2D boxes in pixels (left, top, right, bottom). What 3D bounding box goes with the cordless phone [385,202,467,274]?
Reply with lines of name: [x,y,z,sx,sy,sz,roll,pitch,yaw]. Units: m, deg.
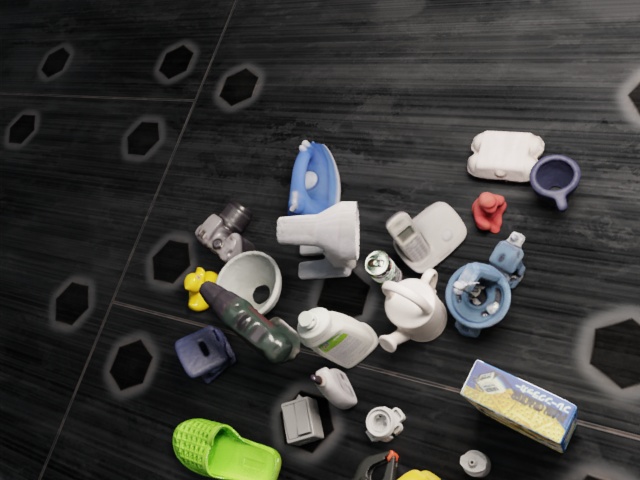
cordless phone: [0.208,-0.024,1.151,0.147,0.185,0.094,-43,58,1]

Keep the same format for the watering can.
watering can: [0.173,0.132,1.091,0.100,0.195,0.173,2,69,25]

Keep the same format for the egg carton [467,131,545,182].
egg carton: [0.389,-0.174,1.205,0.149,0.070,0.107,8,71,27]

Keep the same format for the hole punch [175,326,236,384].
hole punch: [-0.259,0.252,1.290,0.101,0.091,0.108,-39,58,4]

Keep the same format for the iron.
iron: [-0.028,-0.143,1.333,0.118,0.142,0.258,-5,66,22]

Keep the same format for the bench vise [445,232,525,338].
bench vise: [0.296,0.063,1.053,0.121,0.220,0.207,12,73,28]

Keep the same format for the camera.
camera: [-0.220,-0.025,1.390,0.142,0.101,0.137,33,83,31]

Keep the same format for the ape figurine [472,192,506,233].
ape figurine: [0.342,-0.066,1.165,0.078,0.092,0.076,-39,58,4]

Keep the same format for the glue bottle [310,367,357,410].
glue bottle: [0.019,0.280,1.106,0.037,0.174,0.078,-30,59,9]

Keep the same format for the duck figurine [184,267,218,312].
duck figurine: [-0.293,0.114,1.369,0.077,0.086,0.105,14,74,28]

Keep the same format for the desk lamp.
desk lamp: [0.011,0.004,1.208,0.202,0.214,0.118,-7,65,21]

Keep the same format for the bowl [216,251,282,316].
bowl: [-0.153,0.114,1.314,0.167,0.075,0.167,-9,64,20]

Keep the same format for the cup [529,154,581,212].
cup: [0.464,-0.096,1.122,0.091,0.095,0.117,-13,63,18]

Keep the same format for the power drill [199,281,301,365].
power drill: [-0.132,0.182,1.195,0.228,0.209,0.076,34,84,32]
